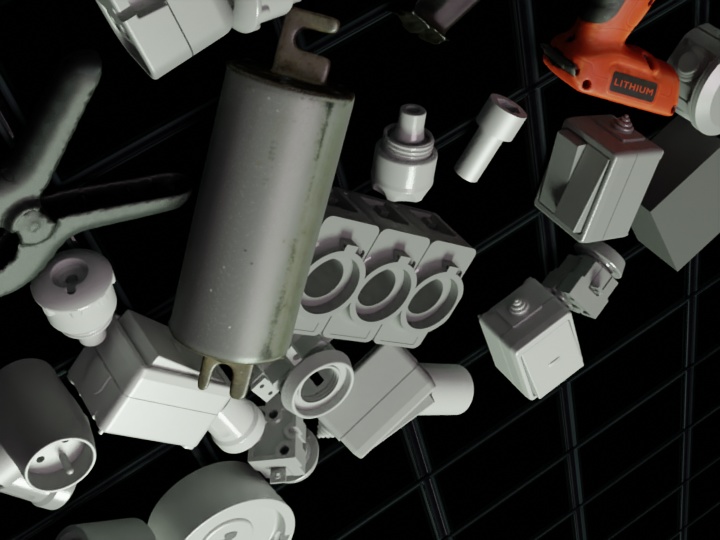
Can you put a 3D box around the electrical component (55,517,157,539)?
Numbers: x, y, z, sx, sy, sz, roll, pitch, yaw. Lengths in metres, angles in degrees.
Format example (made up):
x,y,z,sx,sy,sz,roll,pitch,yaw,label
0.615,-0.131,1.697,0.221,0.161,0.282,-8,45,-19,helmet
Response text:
x,y,z,sx,sy,sz,roll,pitch,yaw,label
-0.191,0.231,0.765,0.060,0.108,0.108,10,118,-37,electrical component

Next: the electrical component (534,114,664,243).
x,y,z,sx,sy,sz,roll,pitch,yaw,label
0.183,-0.076,0.832,0.061,0.061,0.096,-9,129,-34,electrical component

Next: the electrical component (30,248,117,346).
x,y,z,sx,sy,sz,roll,pitch,yaw,label
-0.168,0.021,0.647,0.048,0.048,0.062,-27,144,-19,electrical component

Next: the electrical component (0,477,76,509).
x,y,z,sx,sy,sz,roll,pitch,yaw,label
-0.216,0.133,0.708,0.046,0.040,0.040,30,103,-43,electrical component

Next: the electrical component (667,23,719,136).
x,y,z,sx,sy,sz,roll,pitch,yaw,label
0.283,-0.152,0.856,0.080,0.051,0.080,-22,136,-23,electrical component

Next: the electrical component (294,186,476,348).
x,y,z,sx,sy,sz,roll,pitch,yaw,label
0.000,0.000,0.750,0.150,0.061,0.089,11,117,-44,electrical component

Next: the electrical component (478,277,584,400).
x,y,z,sx,sy,sz,roll,pitch,yaw,label
0.148,0.058,0.922,0.062,0.061,0.096,-36,139,-9,electrical component

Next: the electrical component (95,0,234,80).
x,y,z,sx,sy,sz,roll,pitch,yaw,label
-0.105,-0.152,0.538,0.059,0.053,0.095,-35,139,-9,electrical component

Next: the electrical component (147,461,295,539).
x,y,z,sx,sy,sz,roll,pitch,yaw,label
-0.112,0.196,0.830,0.108,0.060,0.108,-22,136,-23,electrical component

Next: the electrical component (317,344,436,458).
x,y,z,sx,sy,sz,roll,pitch,yaw,label
0.009,0.102,0.828,0.096,0.061,0.062,-44,180,1,electrical component

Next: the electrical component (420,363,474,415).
x,y,z,sx,sy,sz,roll,pitch,yaw,label
0.051,0.098,0.892,0.081,0.043,0.043,6,120,-42,electrical component

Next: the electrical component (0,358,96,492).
x,y,z,sx,sy,sz,roll,pitch,yaw,label
-0.210,0.106,0.659,0.079,0.077,0.044,-38,139,-5,electrical component

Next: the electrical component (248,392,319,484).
x,y,z,sx,sy,sz,roll,pitch,yaw,label
-0.059,0.135,0.826,0.048,0.066,0.055,-7,148,11,electrical component

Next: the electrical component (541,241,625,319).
x,y,z,sx,sy,sz,roll,pitch,yaw,label
0.193,0.005,0.918,0.048,0.066,0.055,40,83,-24,electrical component

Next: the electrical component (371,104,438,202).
x,y,z,sx,sy,sz,roll,pitch,yaw,label
0.031,-0.080,0.721,0.043,0.043,0.062,-15,131,-30,electrical component

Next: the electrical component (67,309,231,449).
x,y,z,sx,sy,sz,roll,pitch,yaw,label
-0.130,0.072,0.706,0.096,0.061,0.061,21,109,-47,electrical component

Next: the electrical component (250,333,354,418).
x,y,z,sx,sy,sz,roll,pitch,yaw,label
-0.041,0.070,0.782,0.078,0.057,0.058,-42,140,-1,electrical component

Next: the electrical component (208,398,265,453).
x,y,z,sx,sy,sz,roll,pitch,yaw,label
-0.097,0.105,0.781,0.040,0.040,0.046,-38,134,-6,electrical component

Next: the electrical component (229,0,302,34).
x,y,z,sx,sy,sz,roll,pitch,yaw,label
-0.049,-0.160,0.587,0.062,0.048,0.048,-27,138,-28,electrical component
